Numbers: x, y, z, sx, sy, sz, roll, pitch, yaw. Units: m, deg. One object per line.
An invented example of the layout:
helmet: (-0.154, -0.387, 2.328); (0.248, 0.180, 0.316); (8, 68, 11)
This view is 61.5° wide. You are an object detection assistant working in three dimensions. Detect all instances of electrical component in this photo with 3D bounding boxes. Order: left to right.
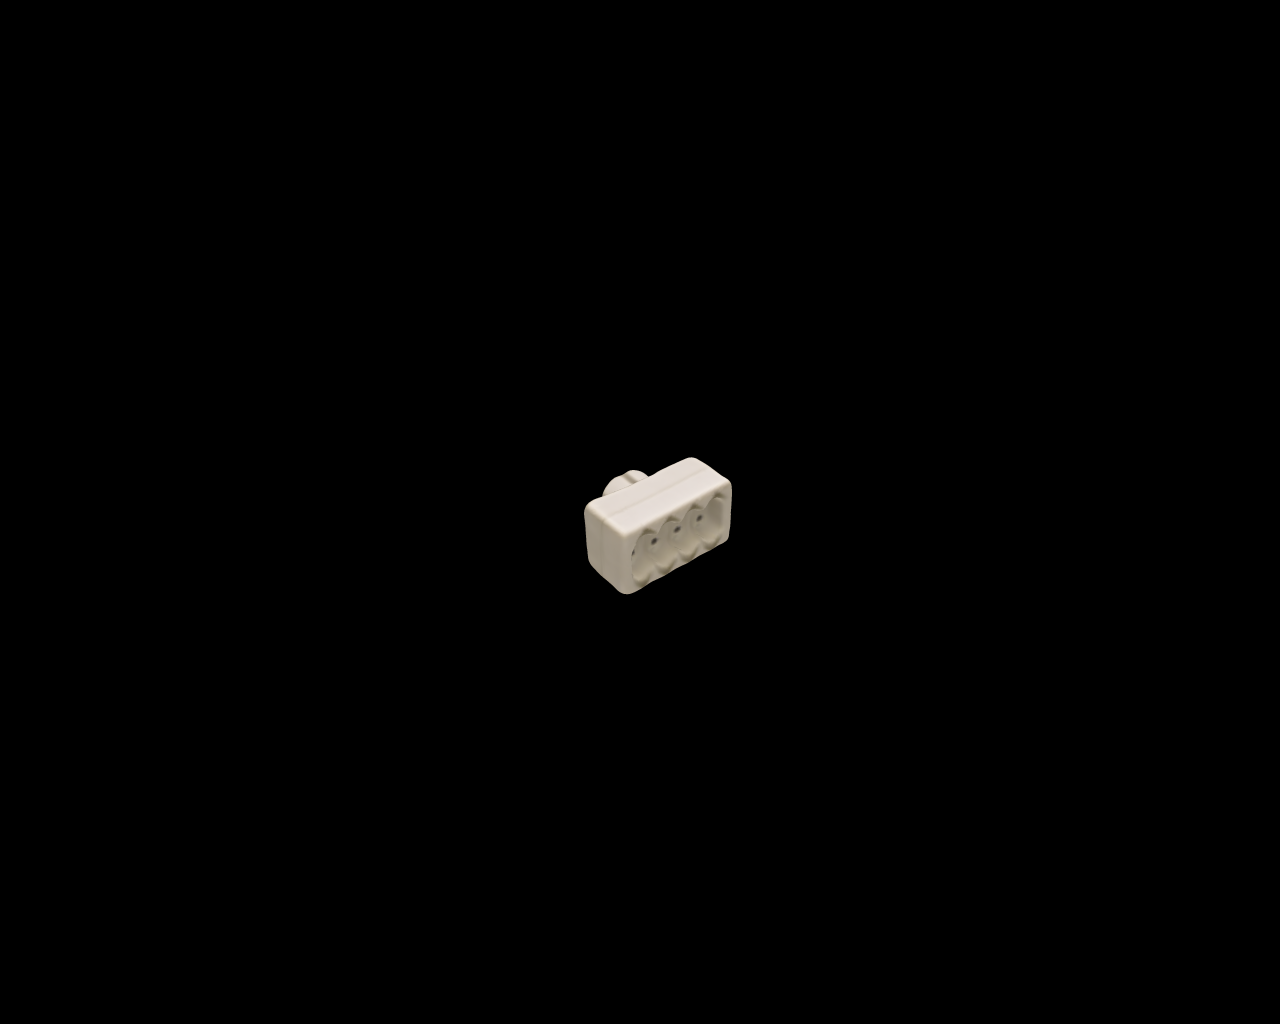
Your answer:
electrical component: (0.001, -0.003, 0.650); (0.083, 0.047, 0.076); (-26, 46, -28)
